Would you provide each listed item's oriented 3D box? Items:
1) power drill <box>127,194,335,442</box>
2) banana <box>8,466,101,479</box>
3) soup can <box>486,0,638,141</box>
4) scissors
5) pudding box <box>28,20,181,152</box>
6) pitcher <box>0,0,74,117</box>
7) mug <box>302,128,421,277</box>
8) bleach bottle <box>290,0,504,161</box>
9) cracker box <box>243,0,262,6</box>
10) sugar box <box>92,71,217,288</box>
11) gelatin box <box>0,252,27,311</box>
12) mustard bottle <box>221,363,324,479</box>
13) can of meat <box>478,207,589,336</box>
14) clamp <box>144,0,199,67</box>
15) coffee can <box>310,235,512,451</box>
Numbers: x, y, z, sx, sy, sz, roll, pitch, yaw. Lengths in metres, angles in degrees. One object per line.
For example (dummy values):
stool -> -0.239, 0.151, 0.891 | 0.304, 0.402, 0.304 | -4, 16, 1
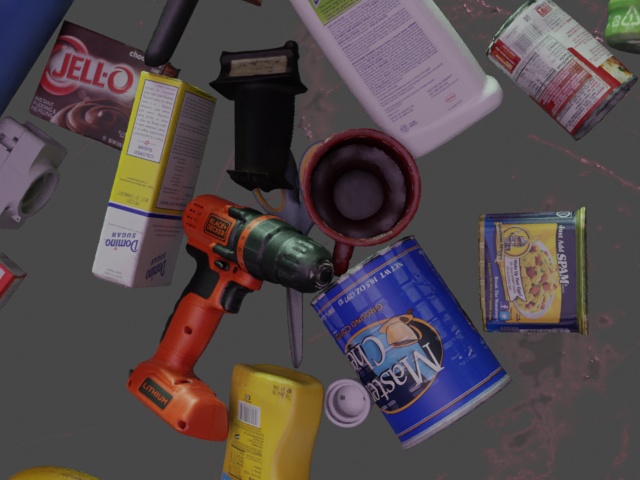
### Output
power drill -> -0.077, 0.065, 0.874 | 0.185, 0.057, 0.187 | 24, 91, 50
banana -> -0.209, 0.243, 0.956 | 0.198, 0.037, 0.070 | 12, 109, 14
soup can -> 0.191, -0.138, 0.851 | 0.102, 0.068, 0.068 | 45, 98, 11
scissors -> -0.006, 0.001, 0.920 | 0.096, 0.016, 0.202 | -18, 84, 11
pudding box -> -0.193, -0.134, 0.955 | 0.113, 0.039, 0.090 | 23, 93, 12
pitcher -> -0.303, -0.181, 0.919 | 0.149, 0.144, 0.243 | 36, 91, 41
mug -> 0.028, -0.027, 0.866 | 0.093, 0.081, 0.117 | 12, 86, -1
bleach bottle -> 0.037, -0.188, 0.838 | 0.103, 0.068, 0.250 | -33, 108, 10
cracker box -> -0.090, -0.332, 0.919 | 0.164, 0.072, 0.214 | 23, 95, 13
sugar box -> -0.140, -0.048, 0.914 | 0.048, 0.093, 0.176 | 18, 93, 13
gelatin box -> -0.328, 0.032, 0.989 | 0.089, 0.030, 0.073 | 40, 99, 11
mustard bottle -> -0.046, 0.204, 0.894 | 0.096, 0.058, 0.191 | 9, 92, 51
can of meat -> 0.172, 0.026, 0.858 | 0.084, 0.057, 0.102 | -1, 88, 15
clamp -> -0.103, -0.222, 0.866 | 0.171, 0.039, 0.120 | -25, 91, 12
coffee can -> 0.072, 0.082, 0.857 | 0.103, 0.102, 0.140 | -35, 81, 10
